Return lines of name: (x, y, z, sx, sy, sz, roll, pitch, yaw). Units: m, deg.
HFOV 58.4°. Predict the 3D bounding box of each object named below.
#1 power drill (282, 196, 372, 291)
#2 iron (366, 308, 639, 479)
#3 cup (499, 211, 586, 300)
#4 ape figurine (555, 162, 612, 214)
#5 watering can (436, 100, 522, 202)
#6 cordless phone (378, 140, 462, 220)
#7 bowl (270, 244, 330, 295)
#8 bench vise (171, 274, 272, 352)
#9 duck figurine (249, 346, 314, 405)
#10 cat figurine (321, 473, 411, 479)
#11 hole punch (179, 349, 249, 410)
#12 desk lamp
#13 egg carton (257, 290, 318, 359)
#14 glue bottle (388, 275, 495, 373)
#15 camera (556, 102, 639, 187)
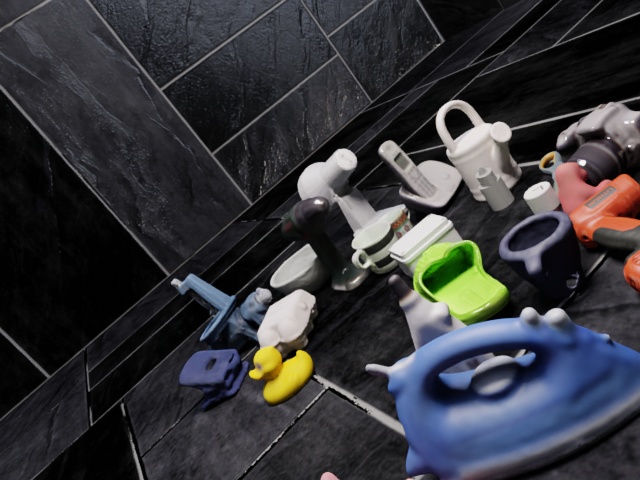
power drill: (0.011, 0.004, 1.166, 0.076, 0.209, 0.229, -44, 16, -21)
iron: (0.175, 0.129, 0.550, 0.258, 0.141, 0.119, -31, 17, 24)
cup: (0.278, 0.032, 0.691, 0.091, 0.095, 0.118, -28, 18, 32)
ape figurine: (0.363, -0.069, 0.800, 0.076, 0.092, 0.077, -41, 16, -13)
watering can: (0.295, -0.179, 1.080, 0.172, 0.194, 0.101, -20, 23, 48)
cordless phone: (0.208, -0.151, 1.215, 0.094, 0.185, 0.148, -22, 22, 46)
bowl: (-0.027, 0.075, 1.302, 0.167, 0.075, 0.167, -35, 15, 11)
bench vise: (-0.203, 0.138, 1.241, 0.207, 0.220, 0.121, -36, 15, 8)
duck figurine: (-0.070, 0.215, 0.968, 0.104, 0.086, 0.077, -37, 15, 2)
cat figurine: (0.047, 0.255, 0.519, 0.127, 0.118, 0.067, -32, 16, 21)
hole punch: (-0.209, 0.262, 1.140, 0.101, 0.091, 0.109, -32, 16, 22)
desk lamp: (0.068, -0.109, 1.357, 0.118, 0.214, 0.202, -48, 18, -31)
egg carton: (-0.060, 0.164, 1.127, 0.107, 0.069, 0.150, -32, 16, 22)
glue bottle: (0.132, 0.106, 0.656, 0.078, 0.173, 0.037, -32, 17, 21)
camera: (0.409, -0.132, 0.861, 0.137, 0.101, 0.143, -42, 16, -16)
